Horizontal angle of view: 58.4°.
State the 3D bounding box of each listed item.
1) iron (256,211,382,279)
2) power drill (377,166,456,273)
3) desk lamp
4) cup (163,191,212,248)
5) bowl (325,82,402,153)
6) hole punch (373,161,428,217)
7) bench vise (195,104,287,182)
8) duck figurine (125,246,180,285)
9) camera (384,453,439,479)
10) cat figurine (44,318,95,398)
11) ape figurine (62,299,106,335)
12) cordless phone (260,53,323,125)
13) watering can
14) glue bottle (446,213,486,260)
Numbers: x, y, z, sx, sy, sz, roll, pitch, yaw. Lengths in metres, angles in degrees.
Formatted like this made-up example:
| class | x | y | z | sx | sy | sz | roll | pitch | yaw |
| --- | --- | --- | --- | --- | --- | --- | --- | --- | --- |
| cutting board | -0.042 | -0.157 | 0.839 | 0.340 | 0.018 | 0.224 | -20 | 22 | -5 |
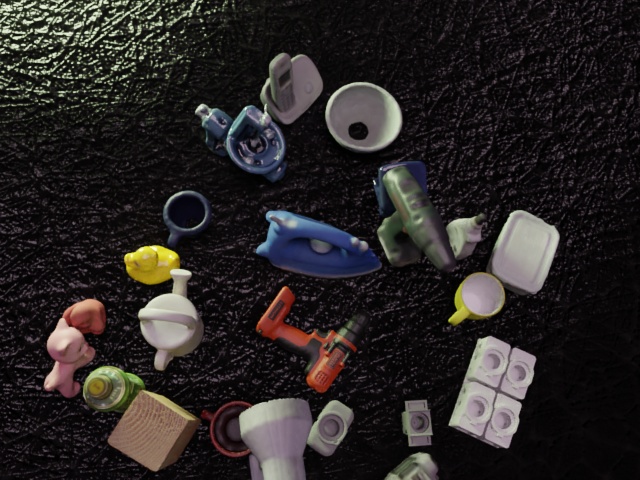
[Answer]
| class | x | y | z | sx | sy | sz | roll | pitch | yaw |
| --- | --- | --- | --- | --- | --- | --- | --- | --- | --- |
| iron | 0.010 | 0.004 | 1.129 | 0.258 | 0.141 | 0.119 | 13 | 71 | -3 |
| power drill | 0.181 | -0.020 | 1.122 | 0.076 | 0.208 | 0.229 | -20 | 76 | -12 |
| desk lamp | -0.065 | 0.376 | 0.964 | 0.118 | 0.213 | 0.203 | -8 | 74 | -9 |
| cup | -0.262 | -0.028 | 1.130 | 0.091 | 0.095 | 0.118 | 23 | 71 | 1 |
| bowl | 0.092 | -0.256 | 1.256 | 0.167 | 0.074 | 0.167 | 2 | 72 | -6 |
| hole punch | 0.175 | -0.107 | 1.211 | 0.109 | 0.091 | 0.101 | -8 | 74 | -9 |
| bench vise | -0.161 | -0.208 | 1.133 | 0.207 | 0.219 | 0.121 | 16 | 71 | -1 |
| duck figurine | -0.325 | 0.041 | 1.105 | 0.104 | 0.086 | 0.077 | -2 | 73 | -7 |
| camera | 0.176 | 0.475 | 1.022 | 0.143 | 0.101 | 0.136 | -35 | 80 | -16 |
| cat figurine | -0.455 | 0.210 | 1.019 | 0.067 | 0.117 | 0.128 | 17 | 71 | -1 |
| ape figurine | -0.435 | 0.143 | 1.056 | 0.078 | 0.092 | 0.076 | 35 | 72 | 5 |
| cordless phone | -0.056 | -0.344 | 1.208 | 0.094 | 0.185 | 0.148 | 37 | 72 | 6 |
| watering can | -0.268 | 0.140 | 1.024 | 0.101 | 0.194 | 0.173 | -10 | 74 | -10 |
| glue bottle | 0.298 | -0.017 | 1.154 | 0.037 | 0.173 | 0.078 | -9 | 74 | -9 |
